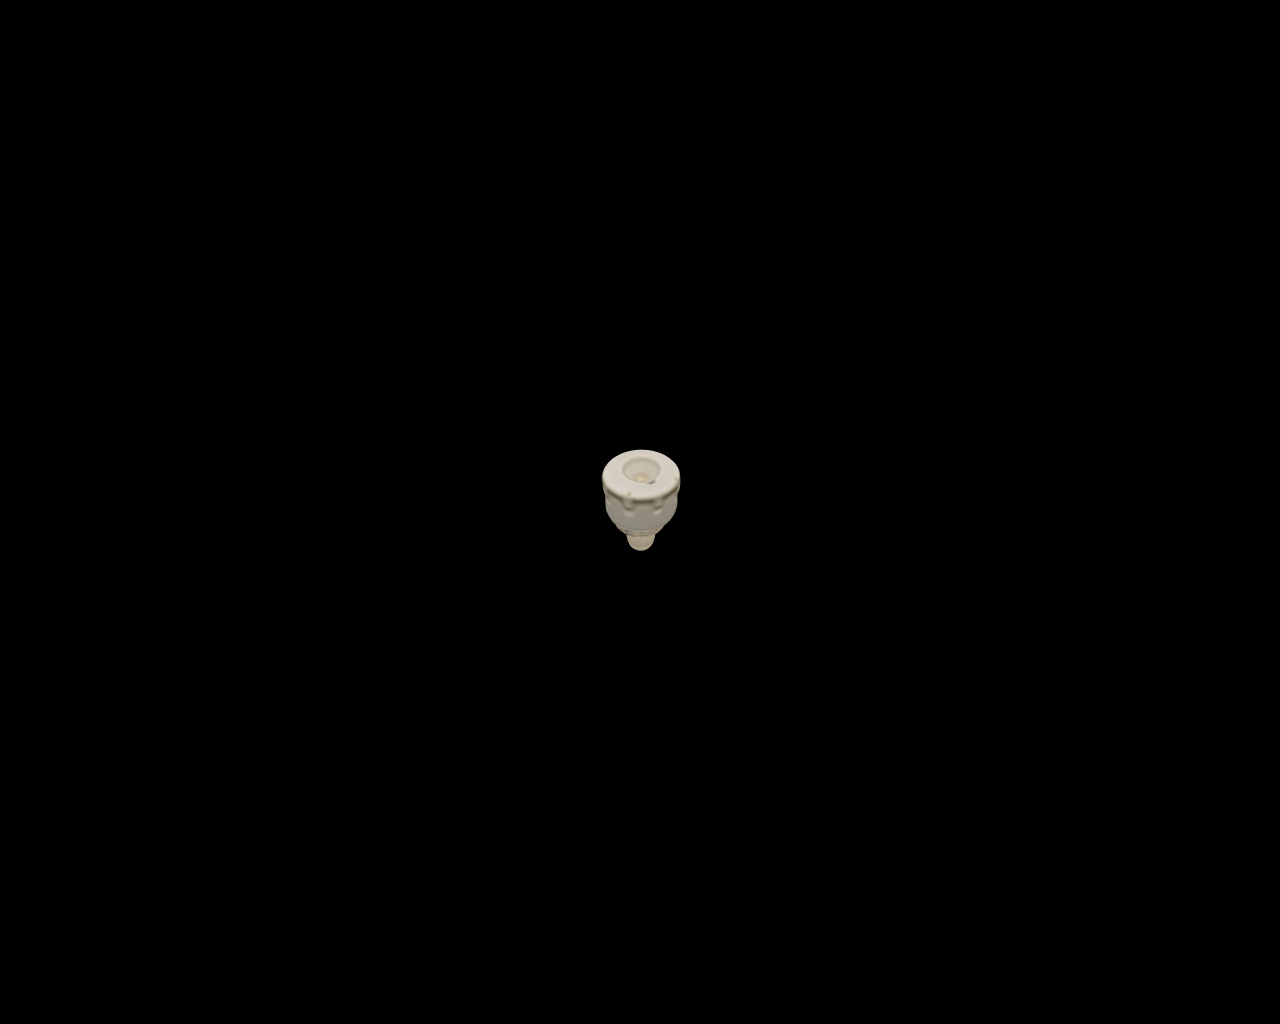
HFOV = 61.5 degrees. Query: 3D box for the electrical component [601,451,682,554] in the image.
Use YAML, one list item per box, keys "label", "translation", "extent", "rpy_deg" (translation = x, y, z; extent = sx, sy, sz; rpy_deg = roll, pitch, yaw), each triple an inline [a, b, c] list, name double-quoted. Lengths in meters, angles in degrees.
- label: "electrical component"
  translation: [0.001, -0.003, 0.650]
  extent: [0.048, 0.062, 0.048]
  rpy_deg: [0, 40, 0]
